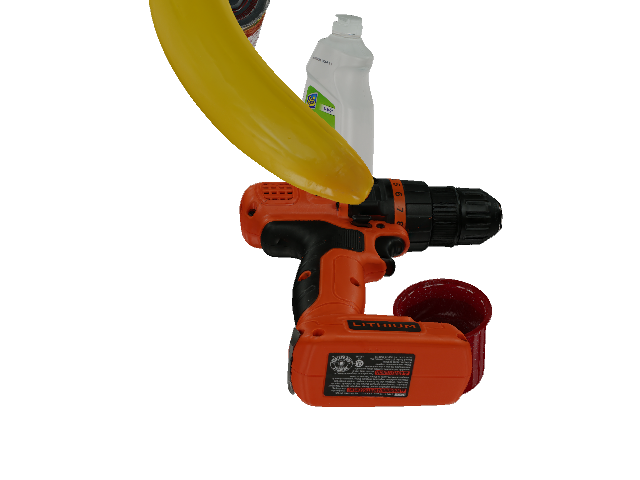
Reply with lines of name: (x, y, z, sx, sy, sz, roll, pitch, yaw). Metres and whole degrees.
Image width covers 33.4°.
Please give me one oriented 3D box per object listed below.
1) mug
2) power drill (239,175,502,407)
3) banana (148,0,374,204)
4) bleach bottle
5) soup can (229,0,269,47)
mug: (0.121, 0.089, 1.036, 0.093, 0.081, 0.117, 6, 37, 16)
power drill: (0.042, 0.024, 0.688, 0.184, 0.057, 0.187, -1, 35, -6)
banana: (-0.039, -0.093, 0.503, 0.069, 0.198, 0.037, -16, -29, -10)
bleach bottle: (0.019, -0.111, 1.134, 0.067, 0.251, 0.103, -10, 26, -42)
soup can: (-0.078, -0.166, 0.793, 0.068, 0.068, 0.102, 0, -15, -12)
